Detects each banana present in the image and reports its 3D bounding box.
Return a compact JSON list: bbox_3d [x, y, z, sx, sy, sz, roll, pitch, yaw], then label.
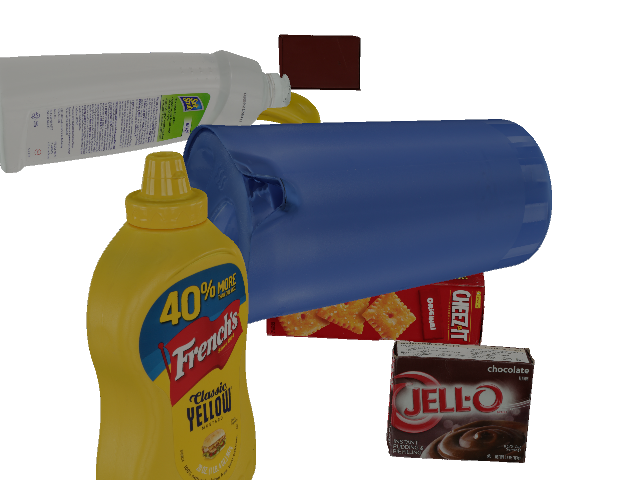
[{"bbox_3d":[-0.082,-0.147,1.216,0.198,0.037,0.069,8,42,17],"label":"banana"}]

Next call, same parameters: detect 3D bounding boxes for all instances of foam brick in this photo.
[{"bbox_3d":[-0.001,-0.173,1.038,0.078,0.051,0.053,0,13,-4],"label":"foam brick"}]

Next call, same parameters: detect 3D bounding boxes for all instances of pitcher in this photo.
[{"bbox_3d":[0.028,-0.020,0.743,0.242,0.145,0.149,-7,33,-24],"label":"pitcher"}]

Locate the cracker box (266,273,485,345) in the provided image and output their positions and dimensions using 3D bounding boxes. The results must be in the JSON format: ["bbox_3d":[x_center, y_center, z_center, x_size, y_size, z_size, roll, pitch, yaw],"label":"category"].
[{"bbox_3d":[0.060,0.050,1.115,0.214,0.072,0.164,3,16,6],"label":"cracker box"}]

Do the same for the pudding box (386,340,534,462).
[{"bbox_3d":[0.112,0.130,0.865,0.113,0.090,0.039,2,20,1],"label":"pudding box"}]

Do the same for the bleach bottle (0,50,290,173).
[{"bbox_3d":[-0.150,-0.117,0.922,0.250,0.068,0.103,-6,-32,-18],"label":"bleach bottle"}]

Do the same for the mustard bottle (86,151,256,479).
[{"bbox_3d":[-0.076,0.049,0.551,0.058,0.192,0.096,11,20,37],"label":"mustard bottle"}]
